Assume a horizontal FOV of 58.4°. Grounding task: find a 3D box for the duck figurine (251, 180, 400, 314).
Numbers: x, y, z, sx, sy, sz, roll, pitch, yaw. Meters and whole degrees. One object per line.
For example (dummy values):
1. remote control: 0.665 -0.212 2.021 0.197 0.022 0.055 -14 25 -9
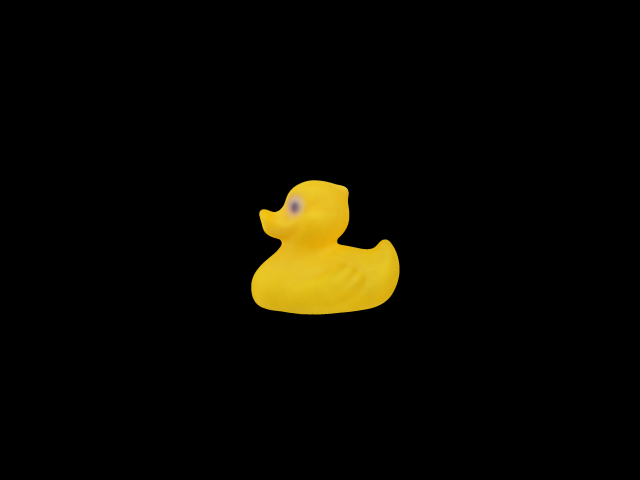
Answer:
1. duck figurine: 0.004 0.001 0.400 0.104 0.086 0.077 0 11 -2
